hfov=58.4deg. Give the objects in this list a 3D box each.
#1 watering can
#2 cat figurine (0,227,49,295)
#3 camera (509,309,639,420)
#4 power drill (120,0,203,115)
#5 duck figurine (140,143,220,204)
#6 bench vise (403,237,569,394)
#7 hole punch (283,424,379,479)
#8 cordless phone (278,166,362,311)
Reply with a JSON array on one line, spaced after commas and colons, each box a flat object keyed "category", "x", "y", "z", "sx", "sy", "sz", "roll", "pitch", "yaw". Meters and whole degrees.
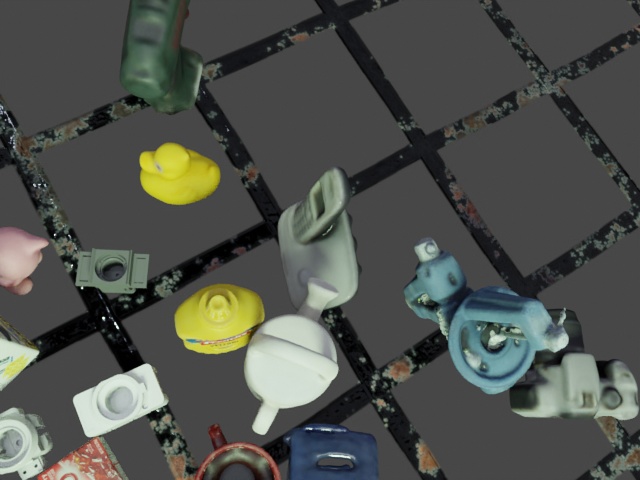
[{"category": "watering can", "x": -0.032, "y": 0.126, "z": 0.638, "sx": 0.101, "sy": 0.194, "sz": 0.173, "roll": 4, "pitch": 73, "yaw": -7}, {"category": "cat figurine", "x": -0.375, "y": 0.016, "z": 0.658, "sx": 0.128, "sy": 0.117, "sz": 0.067, "roll": 13, "pitch": 72, "yaw": -5}, {"category": "camera", "x": 0.324, "y": 0.159, "z": 0.732, "sx": 0.143, "sy": 0.100, "sz": 0.137, "roll": 3, "pitch": 73, "yaw": -8}, {"category": "power drill", "x": -0.195, "y": -0.264, "z": 0.723, "sx": 0.075, "sy": 0.208, "sz": 0.230, "roll": 8, "pitch": 72, "yaw": -6}, {"category": "duck figurine", "x": -0.182, "y": -0.093, "z": 0.738, "sx": 0.104, "sy": 0.086, "sz": 0.077, "roll": 3, "pitch": 73, "yaw": -8}, {"category": "bench vise", "x": 0.181, "y": 0.089, "z": 0.668, "sx": 0.207, "sy": 0.219, "sz": 0.122, "roll": 38, "pitch": 72, "yaw": 4}, {"category": "hole punch", "x": 0.012, "y": 0.264, "z": 0.657, "sx": 0.109, "sy": 0.091, "sz": 0.101, "roll": 5, "pitch": 73, "yaw": -7}, {"category": "cordless phone", "x": 0.006, "y": 0.002, "z": 0.686, "sx": 0.094, "sy": 0.185, "sz": 0.147, "roll": -11, "pitch": 75, "yaw": -11}]
